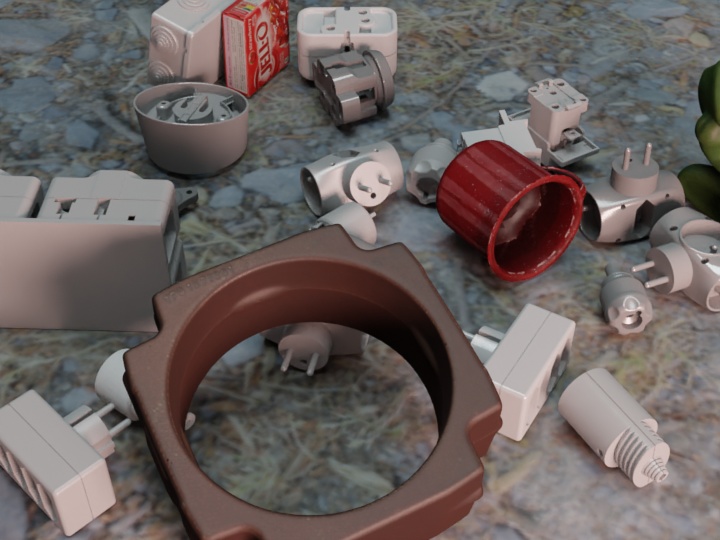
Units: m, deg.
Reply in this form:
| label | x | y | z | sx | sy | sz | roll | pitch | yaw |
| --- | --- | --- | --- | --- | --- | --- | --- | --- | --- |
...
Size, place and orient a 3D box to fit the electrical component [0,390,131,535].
| label | x | y | z | sx | sy | sz | roll | pitch | yaw |
| --- | --- | --- | --- | --- | --- | --- | --- | --- | --- |
| electrical component | -0.185 | 0.113 | 0.698 | 0.083 | 0.047 | 0.076 | 34 | 53 | 31 |

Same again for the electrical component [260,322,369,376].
| label | x | y | z | sx | sy | sz | roll | pitch | yaw |
| --- | --- | --- | --- | --- | --- | --- | --- | --- | --- |
| electrical component | -0.036 | 0.045 | 0.774 | 0.077 | 0.044 | 0.079 | 9 | 44 | 9 |

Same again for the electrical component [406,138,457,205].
| label | x | y | z | sx | sy | sz | roll | pitch | yaw |
| --- | --- | --- | --- | --- | --- | --- | --- | --- | --- |
| electrical component | 0.065 | -0.088 | 0.918 | 0.043 | 0.043 | 0.062 | 10 | 43 | 11 |

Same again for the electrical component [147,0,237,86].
| label | x | y | z | sx | sy | sz | roll | pitch | yaw |
| --- | --- | --- | --- | --- | --- | --- | --- | --- | --- |
| electrical component | -0.157 | -0.218 | 1.019 | 0.048 | 0.099 | 0.099 | 30 | 49 | 11 |

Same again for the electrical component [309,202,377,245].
| label | x | y | z | sx | sy | sz | roll | pitch | yaw |
| --- | --- | --- | --- | --- | --- | --- | --- | --- | --- |
| electrical component | -0.023 | -0.023 | 0.850 | 0.078 | 0.040 | 0.040 | -31 | 51 | -29 |

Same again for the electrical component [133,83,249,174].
| label | x | y | z | sx | sy | sz | roll | pitch | yaw |
| --- | --- | --- | --- | --- | --- | --- | --- | --- | --- |
| electrical component | -0.147 | -0.131 | 0.949 | 0.099 | 0.064 | 0.099 | 0 | 43 | 0 |

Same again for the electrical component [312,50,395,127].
| label | x | y | z | sx | sy | sz | roll | pitch | yaw |
| --- | --- | --- | --- | --- | --- | --- | --- | --- | --- |
| electrical component | -0.004 | -0.171 | 0.998 | 0.057 | 0.058 | 0.078 | -18 | 45 | -14 |

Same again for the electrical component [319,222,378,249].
| label | x | y | z | sx | sy | sz | roll | pitch | yaw |
| --- | --- | --- | --- | --- | --- | --- | --- | --- | --- |
| electrical component | 0.000 | 0.000 | 0.814 | 0.081 | 0.043 | 0.043 | 24 | 41 | -15 |

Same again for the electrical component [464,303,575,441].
| label | x | y | z | sx | sy | sz | roll | pitch | yaw |
| --- | --- | --- | --- | --- | --- | --- | --- | --- | --- |
| electrical component | 0.097 | 0.063 | 0.752 | 0.076 | 0.047 | 0.083 | 23 | 47 | 22 |

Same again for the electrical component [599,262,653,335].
| label | x | y | z | sx | sy | sz | roll | pitch | yaw |
| --- | --- | --- | --- | --- | --- | --- | --- | --- | --- |
| electrical component | 0.197 | 0.018 | 0.810 | 0.035 | 0.035 | 0.061 | -3 | 41 | -3 |

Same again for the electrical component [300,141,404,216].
| label | x | y | z | sx | sy | sz | roll | pitch | yaw |
| --- | --- | --- | --- | --- | --- | --- | --- | --- | --- |
| electrical component | 0.001 | -0.074 | 0.890 | 0.077 | 0.043 | 0.079 | -20 | 19 | -20 |

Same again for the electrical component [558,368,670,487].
| label | x | y | z | sx | sy | sz | roll | pitch | yaw |
| --- | --- | --- | --- | --- | --- | --- | --- | --- | --- |
| electrical component | 0.172 | 0.107 | 0.707 | 0.043 | 0.043 | 0.081 | -21 | 47 | -21 |

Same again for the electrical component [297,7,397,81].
| label | x | y | z | sx | sy | sz | roll | pitch | yaw |
| --- | --- | --- | --- | --- | --- | --- | --- | --- | --- |
| electrical component | -0.012 | -0.216 | 1.043 | 0.095 | 0.059 | 0.053 | 0 | 43 | 0 |

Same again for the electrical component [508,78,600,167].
| label | x | y | z | sx | sy | sz | roll | pitch | yaw |
| --- | --- | --- | --- | --- | --- | --- | --- | --- | --- |
| electrical component | 0.171 | -0.130 | 0.948 | 0.042 | 0.063 | 0.081 | -23 | 48 | -21 |

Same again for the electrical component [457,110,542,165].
| label | x | y | z | sx | sy | sz | roll | pitch | yaw |
| --- | --- | --- | --- | --- | --- | --- | --- | --- | --- |
| electrical component | 0.119 | -0.096 | 0.928 | 0.064 | 0.042 | 0.081 | -9 | 43 | -4 |

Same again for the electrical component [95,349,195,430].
| label | x | y | z | sx | sy | sz | roll | pitch | yaw |
| --- | --- | --- | --- | --- | --- | --- | --- | --- | --- |
| electrical component | -0.145 | 0.085 | 0.734 | 0.078 | 0.040 | 0.040 | 28 | 50 | 26 |

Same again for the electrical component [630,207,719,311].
| label | x | y | z | sx | sy | sz | roll | pitch | yaw |
| --- | --- | --- | --- | --- | --- | --- | --- | --- | --- |
| electrical component | 0.247 | -0.005 | 0.827 | 0.079 | 0.044 | 0.077 | -16 | 45 | -17 |

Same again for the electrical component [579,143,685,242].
| label | x | y | z | sx | sy | sz | roll | pitch | yaw |
| --- | --- | --- | --- | --- | --- | --- | --- | --- | --- |
| electrical component | 0.220 | -0.067 | 0.868 | 0.077 | 0.079 | 0.043 | -14 | 40 | -14 |

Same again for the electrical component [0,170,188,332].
| label | x | y | z | sx | sy | sz | roll | pitch | yaw |
| --- | --- | --- | --- | --- | --- | --- | --- | --- | --- |
| electrical component | -0.228 | -0.015 | 0.793 | 0.186 | 0.105 | 0.060 | 2 | 43 | 2 |
